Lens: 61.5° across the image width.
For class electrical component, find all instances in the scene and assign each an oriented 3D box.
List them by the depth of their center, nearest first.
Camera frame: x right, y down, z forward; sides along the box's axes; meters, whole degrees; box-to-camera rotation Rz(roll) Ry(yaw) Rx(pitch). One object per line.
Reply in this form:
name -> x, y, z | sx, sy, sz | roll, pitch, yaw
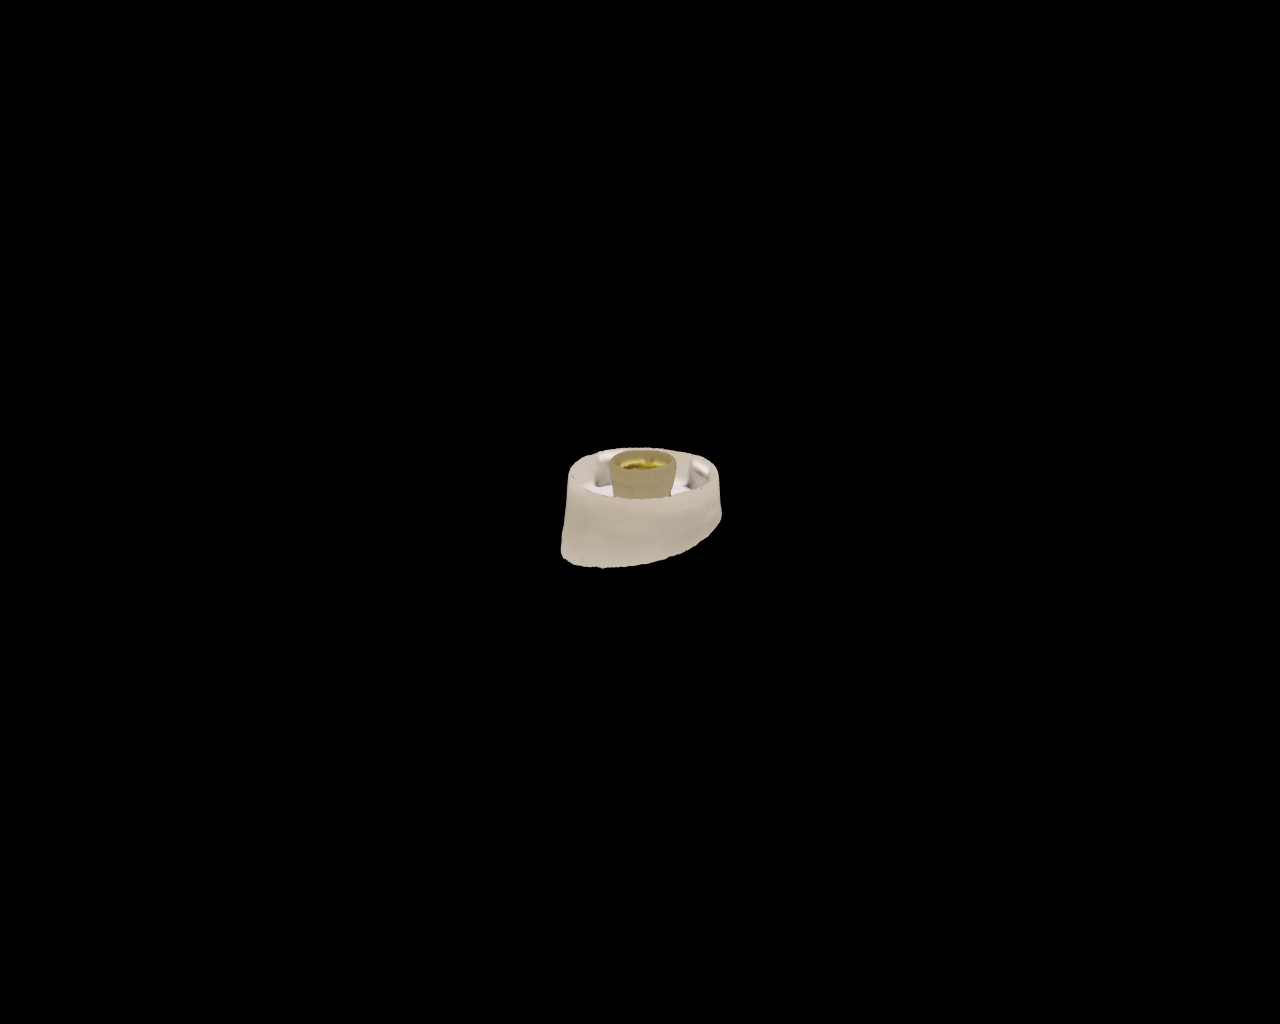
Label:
electrical component -> 0.001, -0.003, 0.650 | 0.099, 0.064, 0.099 | 0, 23, 0
